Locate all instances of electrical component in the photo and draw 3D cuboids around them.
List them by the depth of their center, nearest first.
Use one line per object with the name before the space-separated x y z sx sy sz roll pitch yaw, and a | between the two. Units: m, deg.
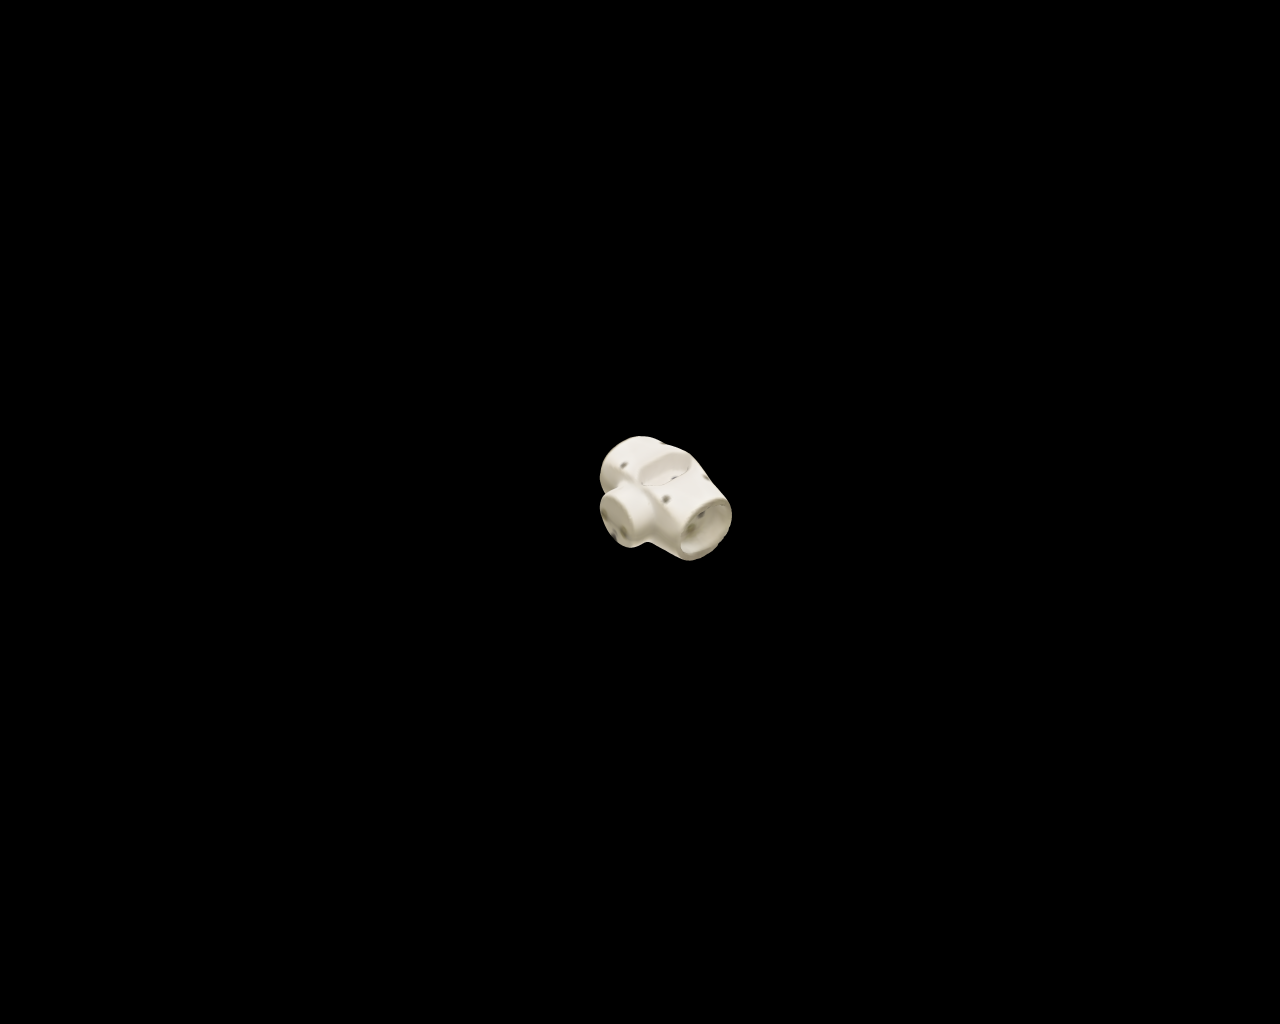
electrical component | 0.001 -0.003 0.650 0.079 0.043 0.077 -27 49 -26
